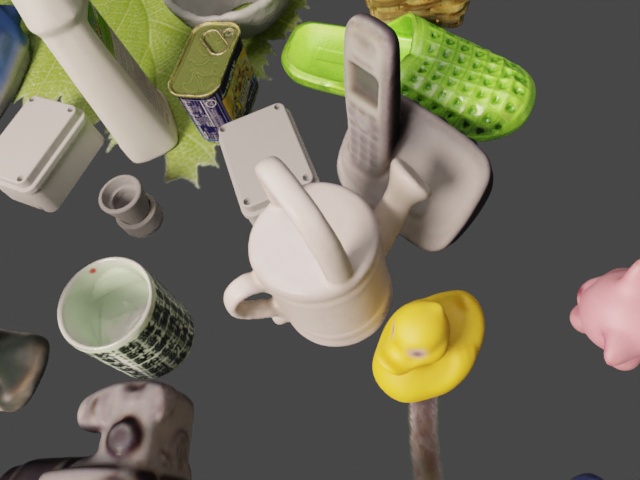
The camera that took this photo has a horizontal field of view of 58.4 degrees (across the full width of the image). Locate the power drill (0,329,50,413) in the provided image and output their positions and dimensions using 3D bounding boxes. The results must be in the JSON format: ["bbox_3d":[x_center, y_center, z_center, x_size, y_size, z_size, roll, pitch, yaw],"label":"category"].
[{"bbox_3d":[-0.325,0.078,0.463,0.229,0.209,0.075,4,64,15],"label":"power drill"}]

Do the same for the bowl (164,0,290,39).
[{"bbox_3d":[-0.099,-0.297,0.689,0.167,0.075,0.167,-5,62,10],"label":"bowl"}]

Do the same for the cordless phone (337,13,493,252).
[{"bbox_3d":[0.073,-0.086,0.475,0.147,0.185,0.094,38,76,27],"label":"cordless phone"}]

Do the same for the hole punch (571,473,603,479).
[{"bbox_3d":[0.156,0.212,0.354,0.109,0.091,0.101,-33,61,-6],"label":"hole punch"}]

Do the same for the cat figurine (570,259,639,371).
[{"bbox_3d":[0.234,0.042,0.411,0.128,0.118,0.067,-33,61,-6],"label":"cat figurine"}]

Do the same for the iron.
[{"bbox_3d":[-0.457,-0.211,0.684,0.118,0.142,0.258,-3,62,11],"label":"iron"}]

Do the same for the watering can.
[{"bbox_3d":[0.003,0.000,0.440,0.100,0.194,0.173,32,73,25],"label":"watering can"}]

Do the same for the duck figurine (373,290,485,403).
[{"bbox_3d":[0.083,0.073,0.446,0.104,0.086,0.077,-40,61,-9],"label":"duck figurine"}]

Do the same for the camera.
[{"bbox_3d":[-0.178,0.183,0.437,0.136,0.101,0.143,-5,62,10],"label":"camera"}]
